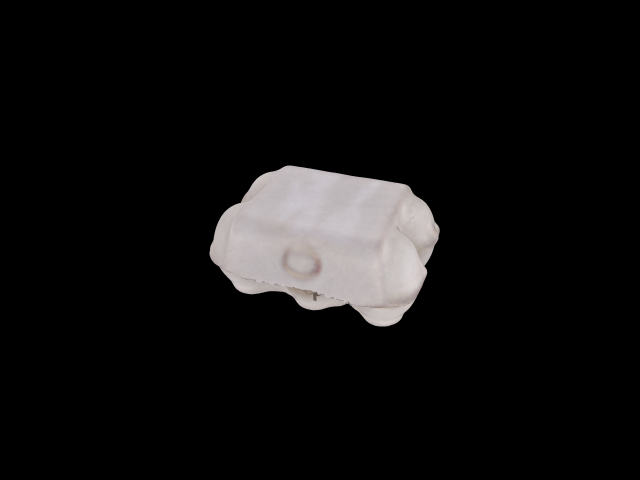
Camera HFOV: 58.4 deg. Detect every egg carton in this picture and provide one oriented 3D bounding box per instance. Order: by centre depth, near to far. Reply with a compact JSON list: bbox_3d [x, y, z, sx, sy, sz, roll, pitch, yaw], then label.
[{"bbox_3d":[0.004,0.001,0.400,0.150,0.069,0.107,11,36,16],"label":"egg carton"}]
